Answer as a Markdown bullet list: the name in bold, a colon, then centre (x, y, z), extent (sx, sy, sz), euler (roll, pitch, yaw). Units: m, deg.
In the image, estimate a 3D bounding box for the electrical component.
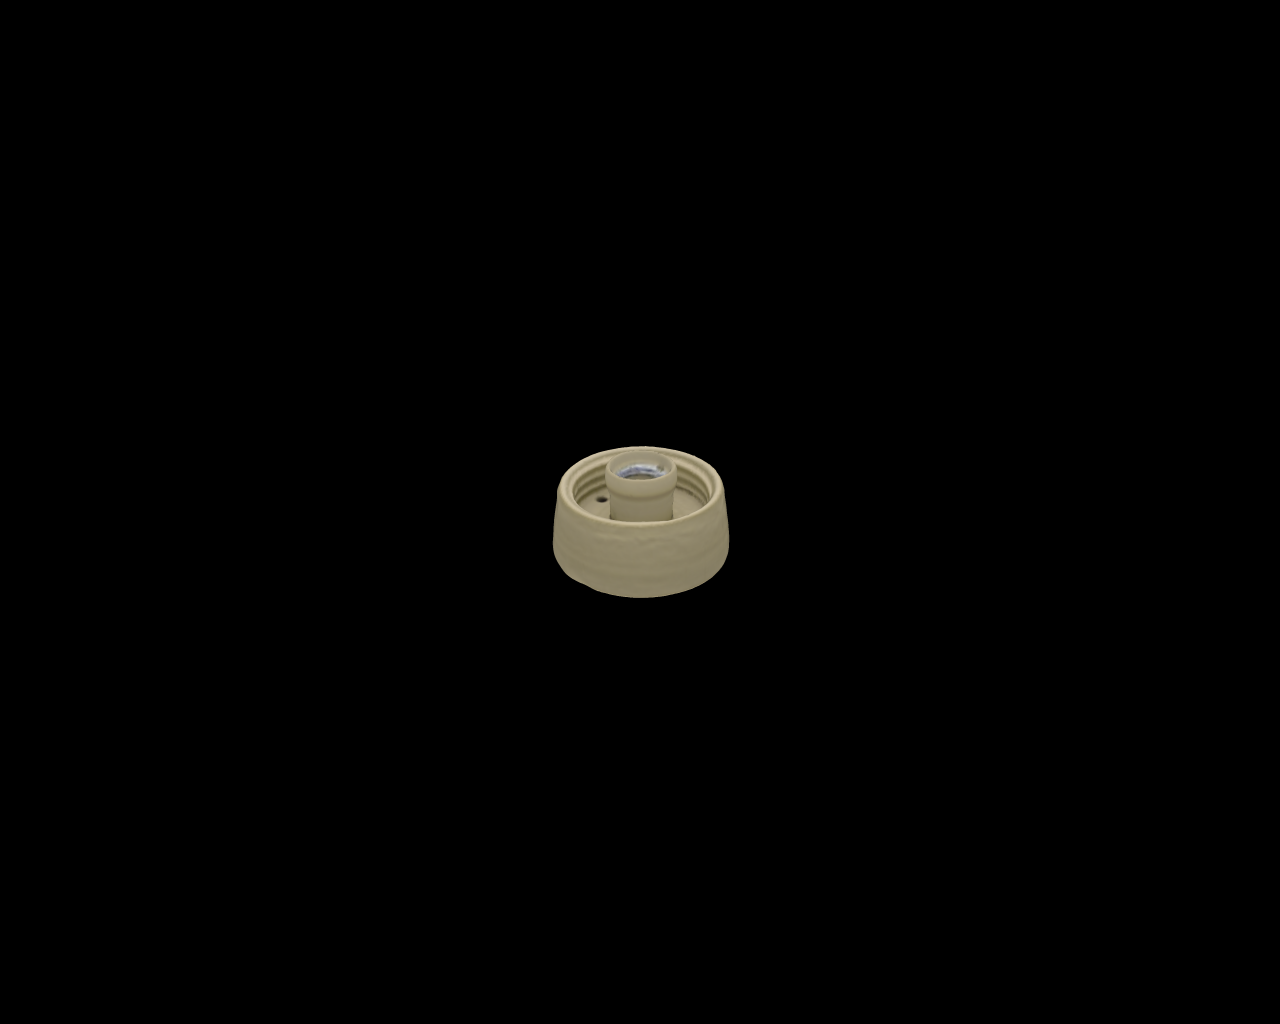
- **electrical component**: centre (0.001, -0.003, 0.650), extent (0.108, 0.060, 0.108), euler (0, 31, 0)
